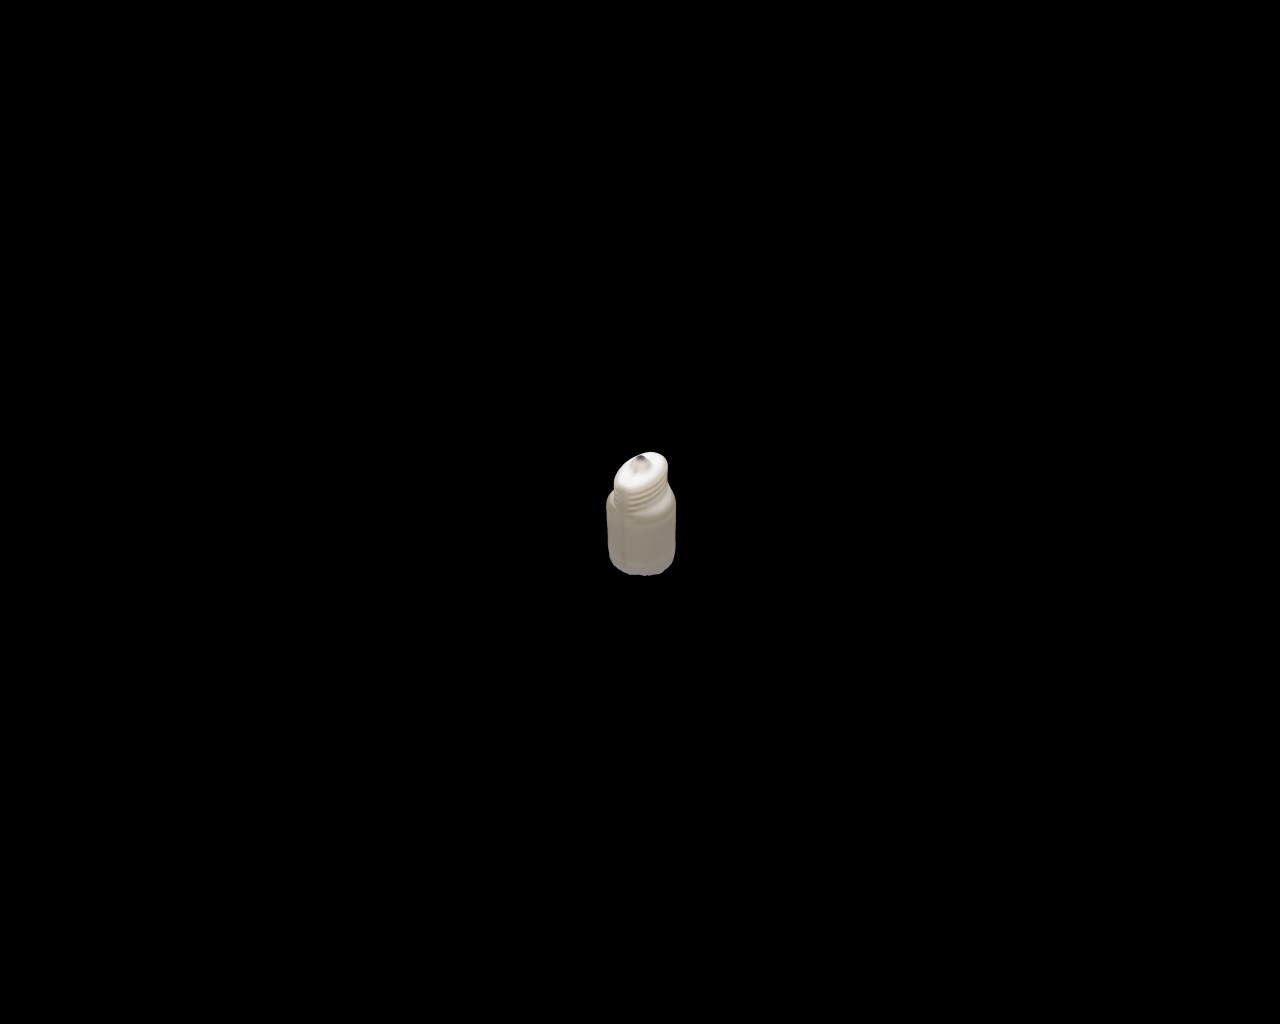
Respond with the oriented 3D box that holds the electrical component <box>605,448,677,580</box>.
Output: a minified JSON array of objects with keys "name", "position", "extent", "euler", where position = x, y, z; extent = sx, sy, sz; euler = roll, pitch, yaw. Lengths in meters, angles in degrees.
[{"name":"electrical component","position":[0.001,-0.003,0.650],"extent":[0.043,0.080,0.043],"euler":[0,40,0]}]
